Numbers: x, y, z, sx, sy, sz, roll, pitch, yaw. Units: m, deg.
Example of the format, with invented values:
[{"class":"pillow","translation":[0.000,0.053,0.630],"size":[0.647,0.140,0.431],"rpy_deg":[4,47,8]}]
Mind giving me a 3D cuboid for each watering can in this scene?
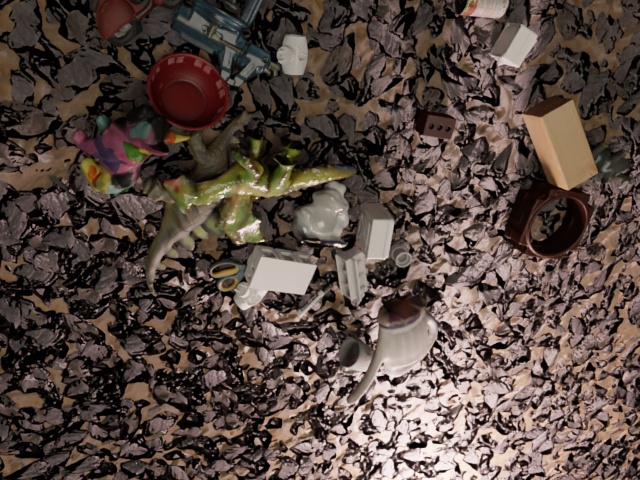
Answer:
[{"class":"watering can","translation":[0.198,0.285,1.395],"size":[0.351,0.105,0.220],"rpy_deg":[-26,118,-31]}]

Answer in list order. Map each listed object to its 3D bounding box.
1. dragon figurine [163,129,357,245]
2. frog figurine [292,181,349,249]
[{"class":"dragon figurine","translation":[-0.124,-0.095,1.110],"size":[0.409,0.125,0.239],"rpy_deg":[11,120,-33]},{"class":"frog figurine","translation":[0.004,-0.062,1.233],"size":[0.137,0.121,0.161],"rpy_deg":[6,77,-9]}]
